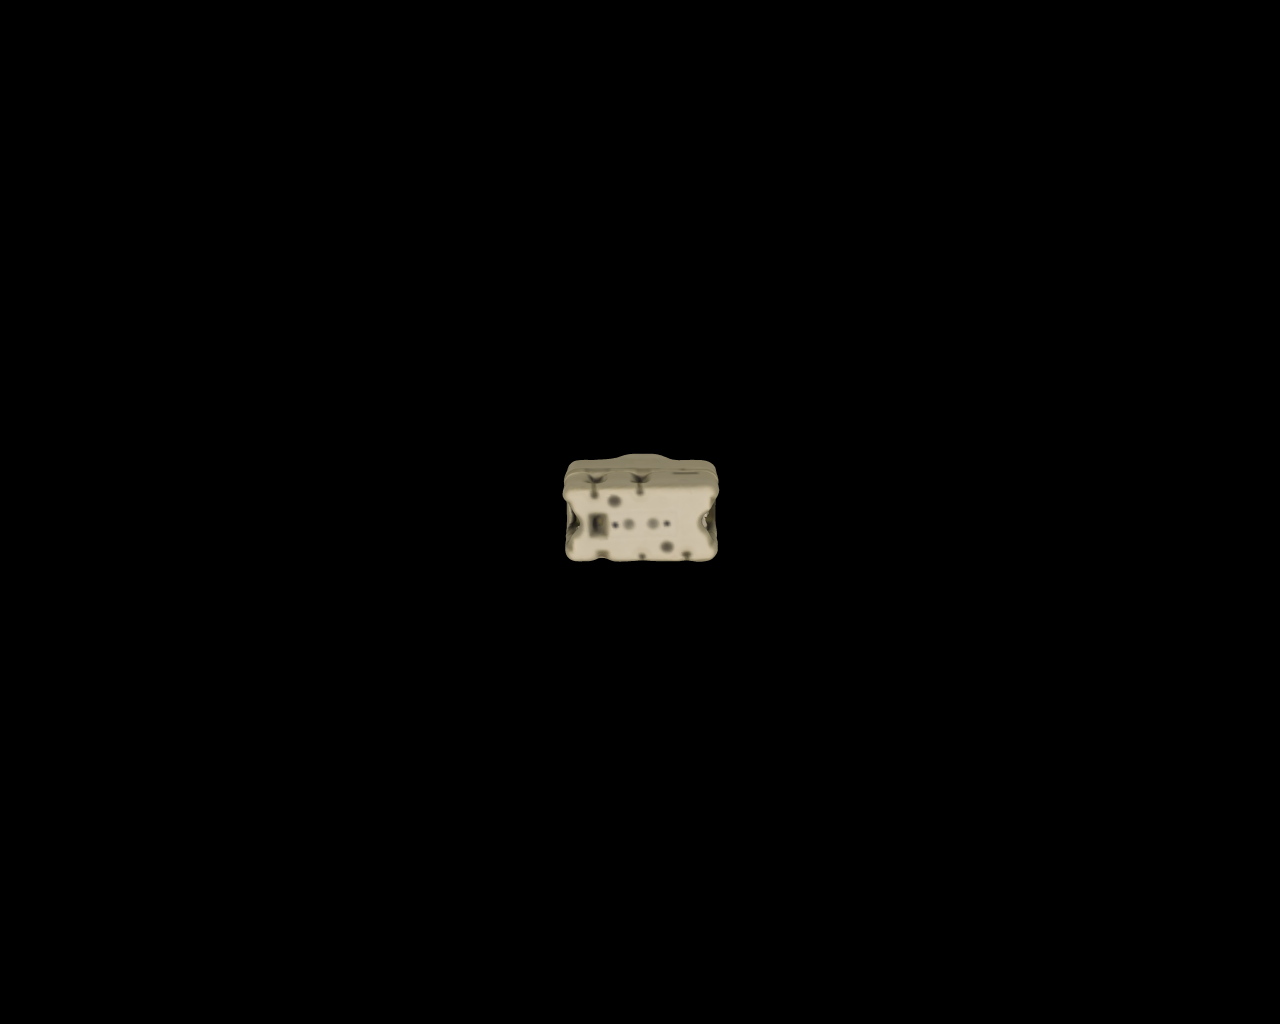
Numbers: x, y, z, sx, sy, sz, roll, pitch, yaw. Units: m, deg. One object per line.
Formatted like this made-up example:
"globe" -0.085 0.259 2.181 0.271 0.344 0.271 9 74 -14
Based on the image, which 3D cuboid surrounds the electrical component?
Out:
"electrical component" 0.001 -0.003 0.650 0.089 0.050 0.056 0 21 0
